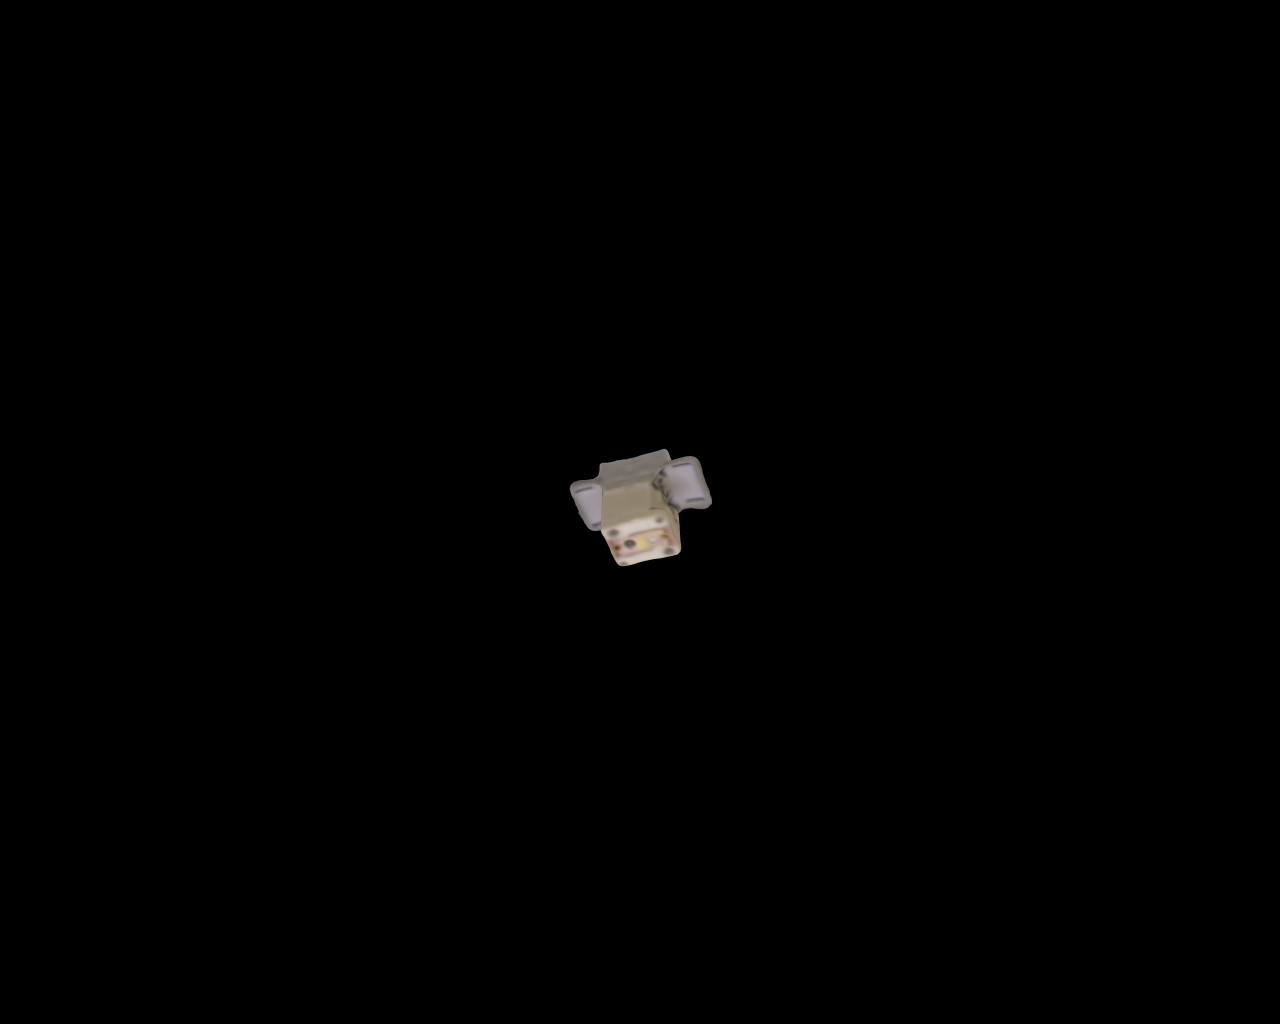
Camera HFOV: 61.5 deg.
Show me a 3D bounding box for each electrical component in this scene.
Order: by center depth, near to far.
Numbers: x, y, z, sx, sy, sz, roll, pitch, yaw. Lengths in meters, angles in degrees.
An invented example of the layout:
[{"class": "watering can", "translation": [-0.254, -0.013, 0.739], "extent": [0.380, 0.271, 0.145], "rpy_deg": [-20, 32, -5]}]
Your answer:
[{"class": "electrical component", "translation": [0.001, -0.003, 0.650], "extent": [0.081, 0.064, 0.042], "rpy_deg": [-13, -47, 12]}]
